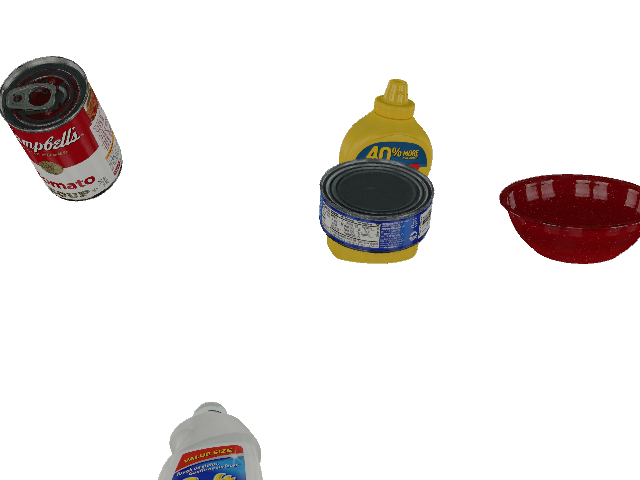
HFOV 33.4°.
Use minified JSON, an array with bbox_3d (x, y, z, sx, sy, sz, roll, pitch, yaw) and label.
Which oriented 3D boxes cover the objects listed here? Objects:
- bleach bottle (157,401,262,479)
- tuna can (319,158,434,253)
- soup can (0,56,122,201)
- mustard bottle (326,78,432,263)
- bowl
[{"bbox_3d":[-0.094,0.210,0.829,0.102,0.068,0.251,-3,27,-4],"label":"bleach bottle"},{"bbox_3d":[0.042,-0.027,0.804,0.086,0.034,0.086,2,34,-1],"label":"tuna can"},{"bbox_3d":[-0.198,-0.084,0.822,0.068,0.068,0.102,0,-29,7],"label":"soup can"},{"bbox_3d":[0.066,-0.072,1.099,0.096,0.192,0.058,1,25,-15],"label":"mustard bottle"},{"bbox_3d":[0.265,-0.019,1.102,0.162,0.055,0.162,-2,23,0],"label":"bowl"}]
